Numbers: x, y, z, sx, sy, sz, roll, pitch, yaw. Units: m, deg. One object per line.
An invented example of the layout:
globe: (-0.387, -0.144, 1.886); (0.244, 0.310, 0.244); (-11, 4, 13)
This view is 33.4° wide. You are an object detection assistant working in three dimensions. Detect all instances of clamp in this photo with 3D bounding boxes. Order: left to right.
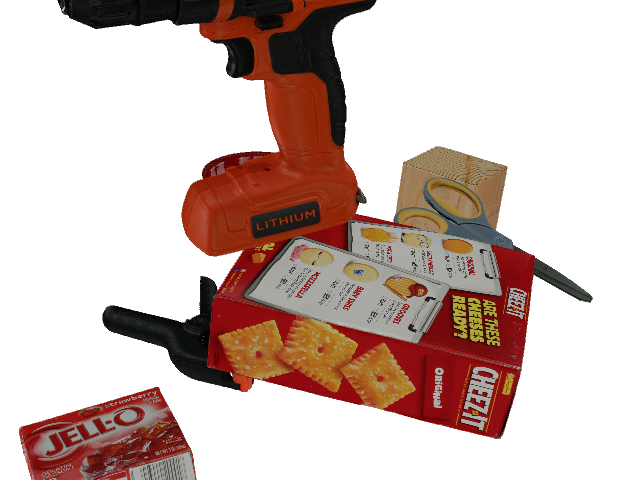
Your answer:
clamp: (-0.107, 0.083, 0.990); (0.172, 0.039, 0.120); (28, 43, 36)

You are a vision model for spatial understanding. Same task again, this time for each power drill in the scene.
power drill: (-0.043, -0.084, 0.580); (0.184, 0.188, 0.057); (-13, 39, -19)

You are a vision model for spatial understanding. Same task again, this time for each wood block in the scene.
wood block: (0.136, 0.012, 1.194); (0.090, 0.206, 0.090); (20, 26, 27)

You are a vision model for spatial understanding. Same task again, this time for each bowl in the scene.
bowl: (-0.066, -0.056, 1.311); (0.162, 0.055, 0.162); (5, 26, -2)

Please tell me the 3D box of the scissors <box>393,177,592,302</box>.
scissors: (0.142, 0.009, 0.956); (0.096, 0.016, 0.202); (-23, 46, -17)

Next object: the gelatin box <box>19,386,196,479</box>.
gelatin box: (-0.126, 0.126, 0.626); (0.089, 0.030, 0.073); (-14, 27, -18)

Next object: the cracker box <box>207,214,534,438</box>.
cracker box: (0.043, 0.052, 0.793); (0.214, 0.072, 0.164); (13, 30, 8)
